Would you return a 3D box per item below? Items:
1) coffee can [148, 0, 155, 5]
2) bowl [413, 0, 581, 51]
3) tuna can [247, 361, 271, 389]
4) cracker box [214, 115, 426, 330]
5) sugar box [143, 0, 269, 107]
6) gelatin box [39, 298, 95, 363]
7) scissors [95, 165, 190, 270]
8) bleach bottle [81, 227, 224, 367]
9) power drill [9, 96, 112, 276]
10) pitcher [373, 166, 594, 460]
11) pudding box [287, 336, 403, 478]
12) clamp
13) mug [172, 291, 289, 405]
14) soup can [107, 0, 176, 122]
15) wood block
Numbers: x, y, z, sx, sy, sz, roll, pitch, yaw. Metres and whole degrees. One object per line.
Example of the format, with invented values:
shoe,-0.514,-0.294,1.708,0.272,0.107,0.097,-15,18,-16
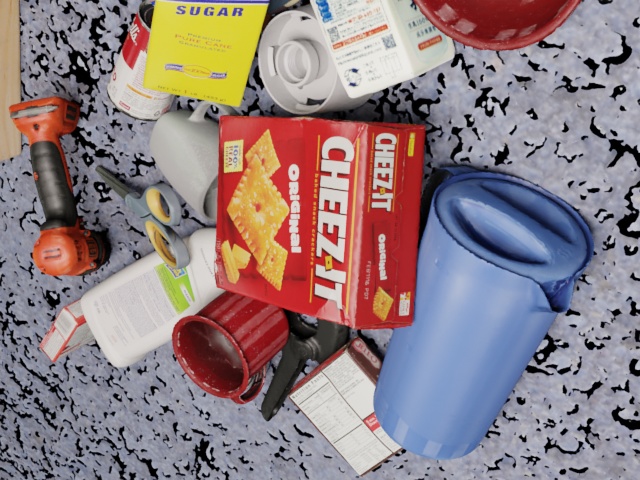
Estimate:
coffee can,-0.165,-0.283,0.925,0.140,0.102,0.103,35,137,-25
bowl,0.139,-0.227,0.798,0.162,0.055,0.162,16,120,30
tuna can,-0.094,0.119,1.148,0.086,0.033,0.086,16,120,30
cracker box,-0.009,-0.023,0.914,0.214,0.071,0.164,12,101,53
sugar box,-0.095,-0.191,0.904,0.093,0.048,0.176,9,148,-9
gelatin box,-0.281,0.097,1.248,0.030,0.073,0.089,48,131,9
scissors,-0.187,-0.050,1.101,0.202,0.016,0.096,49,143,33
bleach bottle,-0.149,0.055,1.140,0.251,0.068,0.102,-25,97,39
power drill,-0.271,-0.053,1.140,0.057,0.184,0.187,-12,90,1
pitcher,0.122,0.065,0.914,0.145,0.149,0.243,23,128,8
pudding box,0.038,0.162,1.031,0.113,0.039,0.090,49,122,0
clamp,0.001,0.110,1.071,0.165,0.036,0.210,10,118,29
mug,-0.081,0.105,1.048,0.093,0.081,0.117,0,117,38
soup can,-0.160,-0.174,1.035,0.068,0.068,0.102,43,130,12
wood block,-0.395,-0.191,1.185,0.091,0.090,0.206,23,123,26
